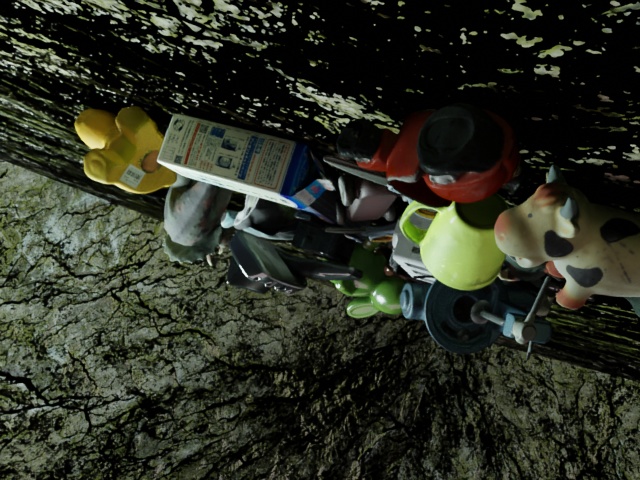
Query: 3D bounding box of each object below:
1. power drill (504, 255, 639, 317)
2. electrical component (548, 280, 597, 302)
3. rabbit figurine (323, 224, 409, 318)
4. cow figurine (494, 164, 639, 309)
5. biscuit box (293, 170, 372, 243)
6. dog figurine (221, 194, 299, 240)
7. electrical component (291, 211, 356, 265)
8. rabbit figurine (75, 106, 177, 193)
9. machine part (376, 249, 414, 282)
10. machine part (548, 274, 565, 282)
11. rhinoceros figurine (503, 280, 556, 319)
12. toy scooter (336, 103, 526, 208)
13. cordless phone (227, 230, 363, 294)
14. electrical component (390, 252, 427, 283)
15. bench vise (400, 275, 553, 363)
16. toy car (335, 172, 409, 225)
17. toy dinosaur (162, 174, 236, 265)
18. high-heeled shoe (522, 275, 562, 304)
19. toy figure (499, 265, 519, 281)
[{"bbox_3d":[0.321,0.031,0.650,0.207,0.086,0.232,13,172,13],"label":"power drill"},{"bbox_3d":[0.368,0.055,0.750,0.094,0.063,0.021,13,170,32],"label":"electrical component"},{"bbox_3d":[0.088,0.080,0.963,0.170,0.121,0.159,38,143,13],"label":"rabbit figurine"},{"bbox_3d":[0.265,0.002,0.509,0.195,0.085,0.127,6,130,3],"label":"cow figurine"},{"bbox_3d":[0.013,-0.056,0.834,0.059,0.063,0.202,15,170,33],"label":"biscuit box"},{"bbox_3d":[-0.041,-0.042,0.921,0.219,0.108,0.192,19,170,-30],"label":"dog figurine"},{"bbox_3d":[-0.002,-0.003,0.832,0.075,0.047,0.119,16,173,29],"label":"electrical component"},{"bbox_3d":[-0.304,-0.154,0.843,0.173,0.122,0.162,30,-173,25],"label":"rabbit figurine"},{"bbox_3d":[0.190,0.083,1.135,0.179,0.056,0.179,19,-162,-6],"label":"machine part"},{"bbox_3d":[0.400,0.057,0.790,0.139,0.039,0.084,13,165,45],"label":"machine part"},{"bbox_3d":[0.302,0.077,0.914,0.190,0.073,0.112,40,159,17],"label":"rhinoceros figurine"},{"bbox_3d":[0.114,-0.067,0.491,0.135,0.075,0.184,26,172,-37],"label":"toy scooter"},{"bbox_3d":[-0.037,0.042,0.831,0.184,0.088,0.146,4,167,28],"label":"cordless phone"},{"bbox_3d":[0.207,0.052,1.034,0.134,0.058,0.115,20,-171,-4],"label":"electrical component"},{"bbox_3d":[0.232,0.098,0.712,0.224,0.128,0.241,15,-179,-10],"label":"bench vise"},{"bbox_3d":[0.067,-0.057,0.716,0.089,0.053,0.202,-7,173,-1],"label":"toy car"},{"bbox_3d":[-0.227,-0.049,0.974,0.131,0.192,0.405,18,173,-4],"label":"toy dinosaur"},{"bbox_3d":[0.355,0.125,0.962,0.086,0.145,0.249,23,173,-29],"label":"high-heeled shoe"},{"bbox_3d":[0.272,0.027,0.818,0.154,0.064,0.058,27,131,-35],"label":"toy figure"}]
